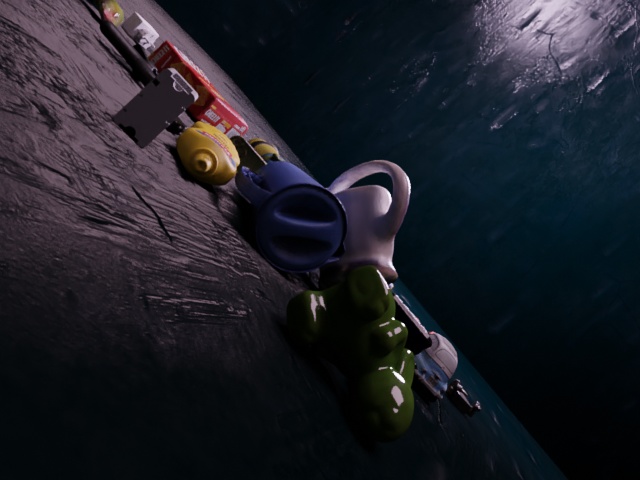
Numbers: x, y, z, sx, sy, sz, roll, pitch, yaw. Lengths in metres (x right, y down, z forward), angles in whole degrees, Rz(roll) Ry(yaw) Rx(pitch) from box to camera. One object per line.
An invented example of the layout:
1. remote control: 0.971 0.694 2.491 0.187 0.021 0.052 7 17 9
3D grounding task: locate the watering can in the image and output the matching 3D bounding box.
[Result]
1. watering can: 0.032 -0.006 0.908 0.103 0.343 0.228 16 64 -33

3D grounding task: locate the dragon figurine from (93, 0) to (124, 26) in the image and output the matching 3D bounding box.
1. dragon figurine: -0.512 -0.575 1.031 0.415 0.123 0.239 53 -10 18
